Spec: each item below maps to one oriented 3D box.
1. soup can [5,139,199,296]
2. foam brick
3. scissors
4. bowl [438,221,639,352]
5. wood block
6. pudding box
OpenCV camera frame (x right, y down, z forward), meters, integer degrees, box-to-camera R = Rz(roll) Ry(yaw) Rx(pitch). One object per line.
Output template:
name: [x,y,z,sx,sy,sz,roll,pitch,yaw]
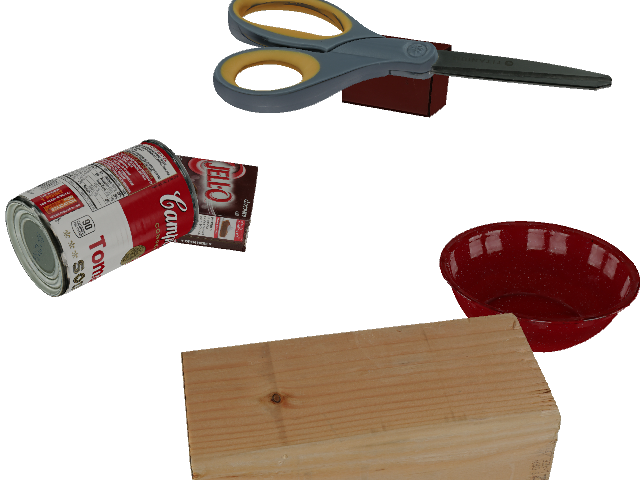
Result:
soup can: [-0.138,-0.015,0.675,0.102,0.068,0.069,-29,17,-34]
foam brick: [0.062,-0.137,0.877,0.078,0.051,0.052,13,24,20]
scissors: [0.033,-0.081,0.534,0.202,0.096,0.016,21,-37,20]
bowl: [0.177,0.044,0.880,0.162,0.055,0.162,1,29,-1]
wood block: [0.025,0.114,0.638,0.206,0.090,0.091,-6,39,-7]
pudding box: [-0.106,-0.036,0.978,0.090,0.039,0.113,7,31,-3]
